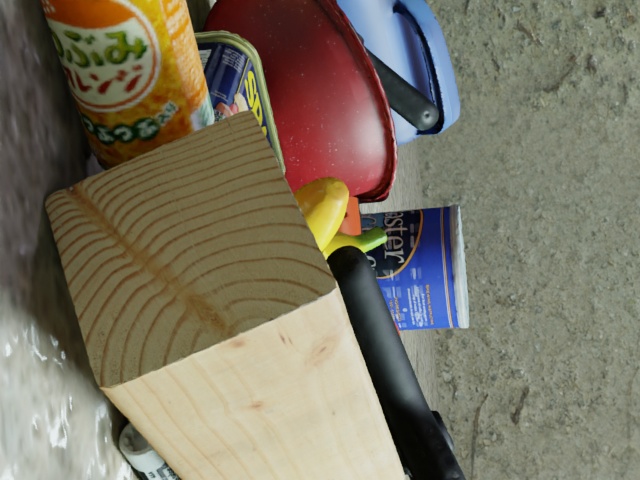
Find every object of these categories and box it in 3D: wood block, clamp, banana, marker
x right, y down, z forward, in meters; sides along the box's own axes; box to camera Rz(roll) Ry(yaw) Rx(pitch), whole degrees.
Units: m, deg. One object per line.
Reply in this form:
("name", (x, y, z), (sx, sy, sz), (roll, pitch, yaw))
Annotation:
("wood block", (-0.031, 0.053, 0.468), (0.206, 0.090, 0.091), (70, -4, -58))
("clamp", (0.016, -0.156, 0.877), (0.171, 0.039, 0.120), (40, -4, -23))
("banana", (-0.004, -0.002, 0.625), (0.037, 0.069, 0.197), (50, 3, 9))
("marker", (-0.067, 0.122, 0.502), (0.121, 0.020, 0.020), (74, 15, -49))
("clamp", (0.053, 0.108, 0.610), (0.164, 0.036, 0.210), (70, -5, -62))

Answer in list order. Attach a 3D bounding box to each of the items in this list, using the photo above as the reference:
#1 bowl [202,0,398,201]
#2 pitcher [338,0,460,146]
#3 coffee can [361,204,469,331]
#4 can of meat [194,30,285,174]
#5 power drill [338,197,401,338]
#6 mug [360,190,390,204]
("bowl", (-0.025, -0.082, 0.616), (0.162, 0.055, 0.162), (50, -20, 26))
("pitcher", (0.043, -0.208, 0.978), (0.145, 0.149, 0.243), (-84, 162, -46))
("coffee can", (0.050, 0.027, 0.892), (0.102, 0.140, 0.103), (-5, 90, -81))
("can of meat", (-0.057, -0.039, 0.532), (0.084, 0.057, 0.102), (-80, 163, -50))
("power drill", (-0.005, 0.001, 0.768), (0.184, 0.057, 0.187), (19, 63, -61))
("mug", (0.016, -0.073, 0.918), (0.117, 0.081, 0.093), (-64, 148, -72))
